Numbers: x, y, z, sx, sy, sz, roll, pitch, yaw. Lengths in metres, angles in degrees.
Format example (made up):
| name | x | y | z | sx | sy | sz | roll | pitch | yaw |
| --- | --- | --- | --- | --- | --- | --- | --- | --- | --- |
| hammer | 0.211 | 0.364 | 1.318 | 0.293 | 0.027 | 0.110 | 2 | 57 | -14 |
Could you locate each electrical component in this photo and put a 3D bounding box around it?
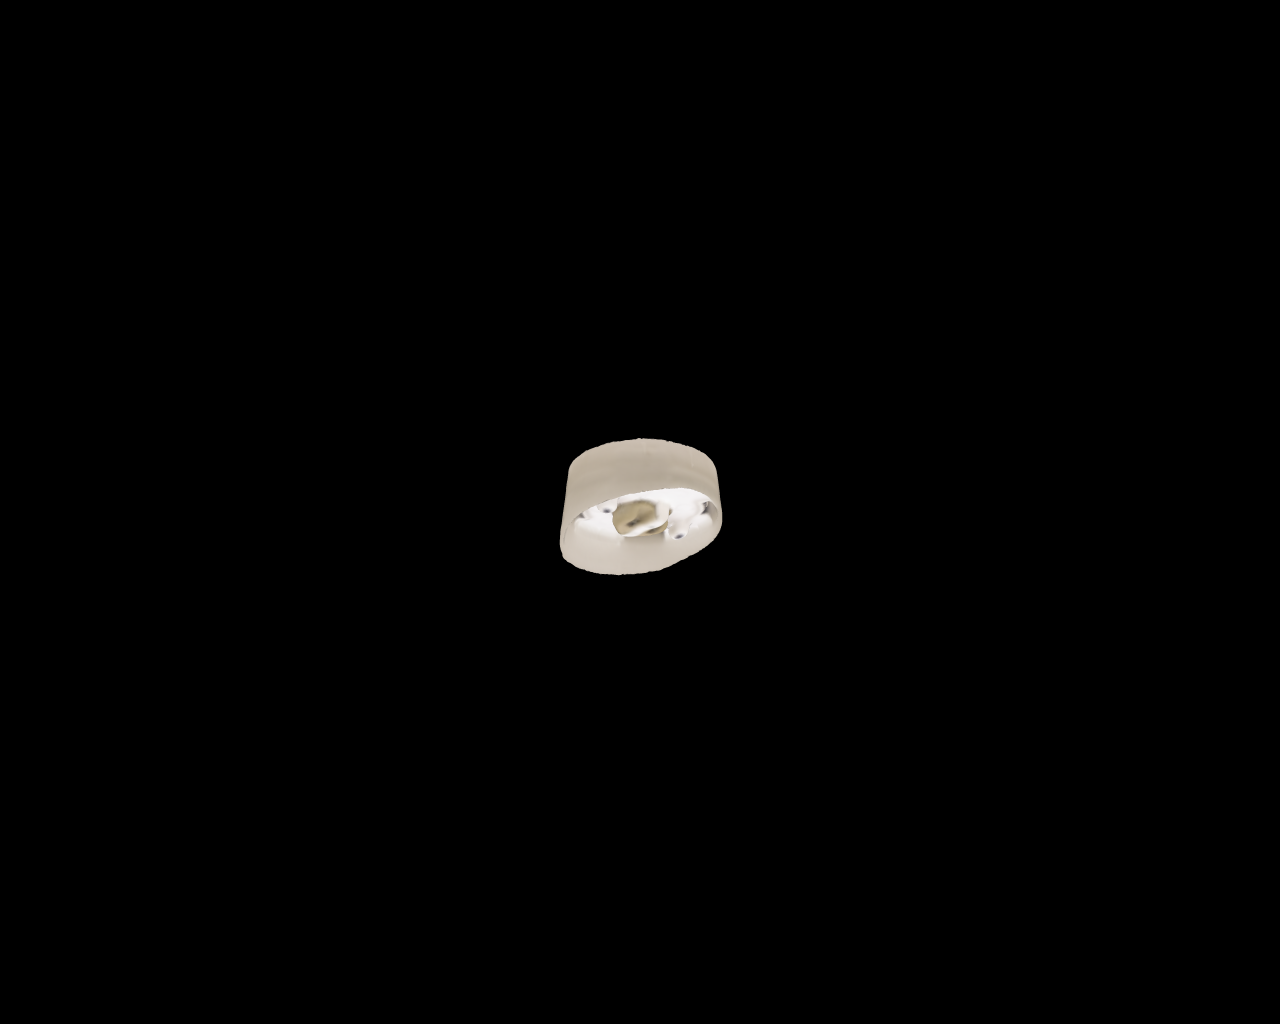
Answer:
| name | x | y | z | sx | sy | sz | roll | pitch | yaw |
| --- | --- | --- | --- | --- | --- | --- | --- | --- | --- |
| electrical component | 0.001 | -0.003 | 0.650 | 0.099 | 0.064 | 0.099 | 0 | -22 | 0 |
